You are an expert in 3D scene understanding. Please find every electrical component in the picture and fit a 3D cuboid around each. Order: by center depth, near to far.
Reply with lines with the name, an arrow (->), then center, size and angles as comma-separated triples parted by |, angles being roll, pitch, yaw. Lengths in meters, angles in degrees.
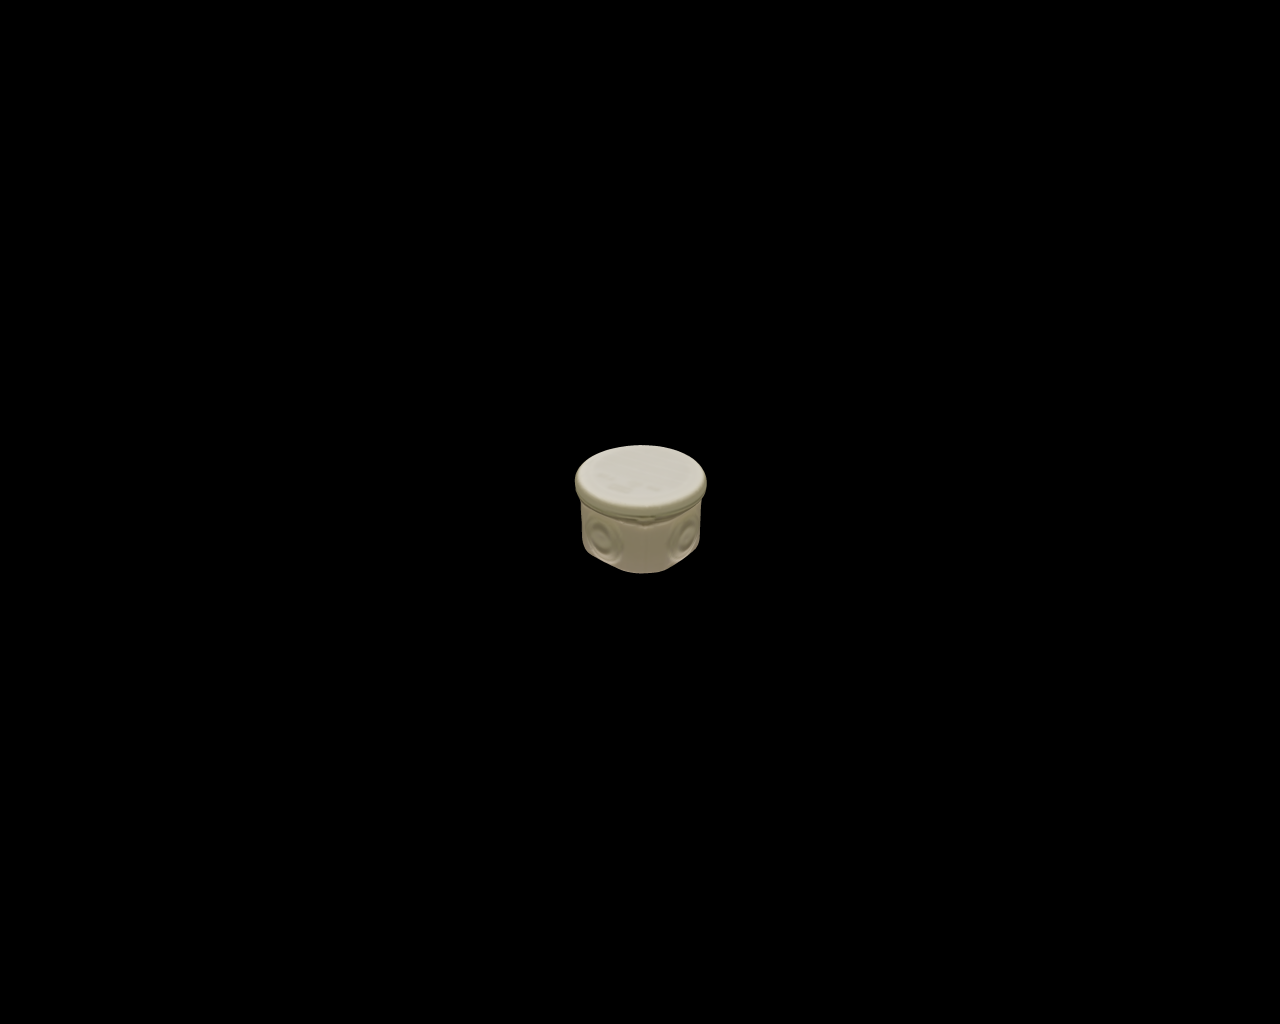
electrical component -> 0.001, -0.003, 0.650 | 0.080, 0.050, 0.080 | 0, 31, 0
